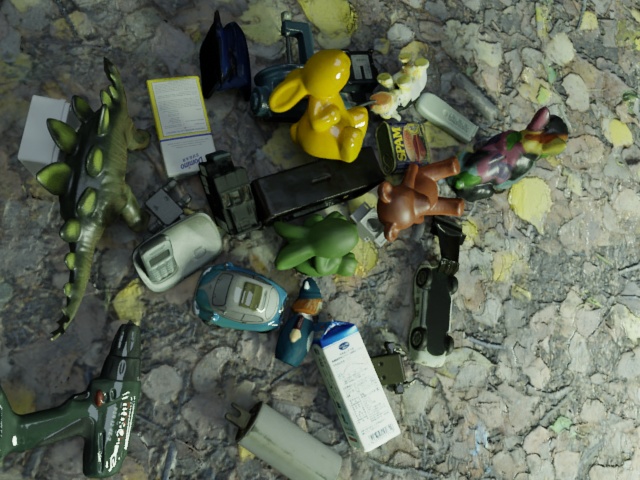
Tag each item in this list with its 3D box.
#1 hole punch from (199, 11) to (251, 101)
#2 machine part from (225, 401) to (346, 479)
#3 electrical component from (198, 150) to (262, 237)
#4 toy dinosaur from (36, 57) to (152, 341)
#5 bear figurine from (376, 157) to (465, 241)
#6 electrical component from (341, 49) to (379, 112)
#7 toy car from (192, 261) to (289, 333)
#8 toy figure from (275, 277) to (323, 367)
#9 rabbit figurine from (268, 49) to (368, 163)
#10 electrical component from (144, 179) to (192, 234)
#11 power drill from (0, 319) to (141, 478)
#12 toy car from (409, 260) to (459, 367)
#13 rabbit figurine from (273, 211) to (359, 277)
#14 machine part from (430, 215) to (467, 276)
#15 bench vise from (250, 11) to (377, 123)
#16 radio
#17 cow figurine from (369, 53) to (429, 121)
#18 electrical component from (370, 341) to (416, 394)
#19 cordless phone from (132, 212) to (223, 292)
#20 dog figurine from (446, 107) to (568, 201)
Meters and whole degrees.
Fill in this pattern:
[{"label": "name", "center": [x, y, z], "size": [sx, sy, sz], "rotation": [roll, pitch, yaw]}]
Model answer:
[{"label": "hole punch", "center": [-0.161, -0.320, 0.973], "size": [0.092, 0.116, 0.142], "rotation": [1, 79, -24]}, {"label": "machine part", "center": [-0.050, 0.342, 0.884], "size": [0.243, 0.079, 0.079], "rotation": [35, 72, -6]}, {"label": "electrical component", "center": [-0.155, -0.081, 0.898], "size": [0.058, 0.115, 0.134], "rotation": [-23, 113, -21]}, {"label": "toy dinosaur", "center": [-0.343, -0.080, 0.815], "size": [0.105, 0.198, 0.471], "rotation": [-4, 74, 4]}, {"label": "bear figurine", "center": [0.181, -0.076, 0.974], "size": [0.132, 0.196, 0.120], "rotation": [-5, 103, 23]}, {"label": "electrical component", "center": [0.077, -0.317, 1.072], "size": [0.075, 0.048, 0.119], "rotation": [-3, 78, -16]}, {"label": "toy car", "center": [-0.129, 0.100, 0.898], "size": [0.162, 0.103, 0.109], "rotation": [18, 75, -10]}, {"label": "toy figure", "center": [-0.032, 0.141, 0.936], "size": [0.057, 0.064, 0.154], "rotation": [29, 73, -24]}, {"label": "rabbit figurine", "center": [0.005, -0.233, 0.885], "size": [0.163, 0.173, 0.122], "rotation": [17, 47, 15]}, {"label": "electrical component", "center": [-0.270, -0.057, 0.925], "size": [0.094, 0.021, 0.063], "rotation": [-45, 99, -9]}, {"label": "power drill", "center": [-0.373, 0.237, 0.798], "size": [0.207, 0.086, 0.232], "rotation": [5, 82, -39]}, {"label": "toy car", "center": [0.213, 0.136, 1.013], "size": [0.073, 0.056, 0.201], "rotation": [14, 72, -19]}, {"label": "rabbit figurine", "center": [-0.002, -0.003, 0.919], "size": [0.159, 0.170, 0.121], "rotation": [-1, 79, -17]}, {"label": "machine part", "center": [0.248, 0.008, 1.038], "size": [0.084, 0.039, 0.139], "rotation": [29, 44, -14]}, {"label": "bench vise", "center": [-0.029, -0.306, 1.004], "size": [0.224, 0.129, 0.240], "rotation": [-5, 85, -19]}, {"label": "radio", "center": [-0.014, -0.089, 0.954], "size": [0.230, 0.131, 0.073], "rotation": [-18, 85, -19]}, {"label": "cow figurine", "center": [0.152, -0.286, 1.065], "size": [0.068, 0.098, 0.167], "rotation": [27, 61, 26]}, {"label": "electrical component", "center": [0.129, 0.236, 0.977], "size": [0.078, 0.045, 0.102], "rotation": [-19, 81, 10]}, {"label": "cordless phone", "center": [-0.226, 0.003, 0.846], "size": [0.146, 0.184, 0.089], "rotation": [-33, 85, -19]}, {"label": "dog figurine", "center": [0.367, -0.166, 1.035], "size": [0.191, 0.219, 0.108], "rotation": [-21, 82, -20]}]
